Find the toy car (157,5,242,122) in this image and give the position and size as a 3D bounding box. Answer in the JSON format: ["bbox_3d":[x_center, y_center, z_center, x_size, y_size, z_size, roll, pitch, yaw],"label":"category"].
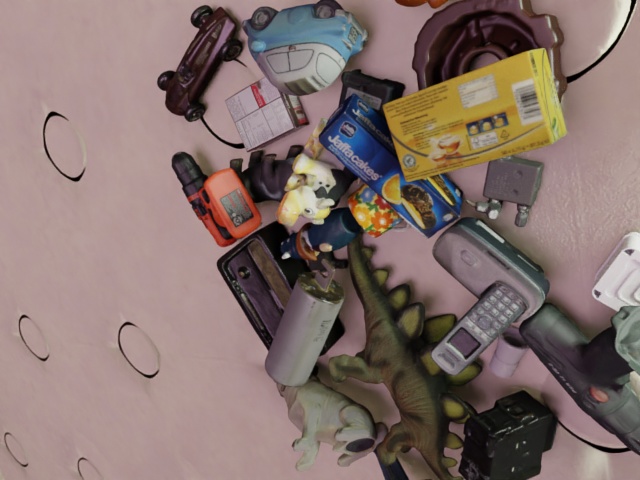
[{"bbox_3d":[-0.197,-0.277,0.856,0.089,0.053,0.202,53,130,7],"label":"toy car"}]

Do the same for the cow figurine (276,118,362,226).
[{"bbox_3d":[0.005,-0.078,0.732,0.098,0.167,0.068,26,153,-7],"label":"cow figurine"}]

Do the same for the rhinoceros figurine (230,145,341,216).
[{"bbox_3d":[-0.056,-0.085,0.830,0.191,0.073,0.112,8,113,32],"label":"rhinoceros figurine"}]

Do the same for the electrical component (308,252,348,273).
[{"bbox_3d":[0.000,0.022,0.873,0.094,0.021,0.063,-2,110,35],"label":"electrical component"}]

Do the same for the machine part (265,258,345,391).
[{"bbox_3d":[-0.025,0.137,0.818,0.079,0.079,0.243,32,117,19],"label":"machine part"}]

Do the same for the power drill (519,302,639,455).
[{"bbox_3d":[0.351,0.157,0.615,0.232,0.086,0.207,47,170,14],"label":"power drill"}]

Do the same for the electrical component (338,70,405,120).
[{"bbox_3d":[0.081,-0.173,0.714,0.119,0.048,0.074,31,125,22],"label":"electrical component"}]

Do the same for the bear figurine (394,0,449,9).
[{"bbox_3d":[0.155,-0.333,0.564,0.196,0.120,0.132,-24,52,14],"label":"bear figurine"}]

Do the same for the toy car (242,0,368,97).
[{"bbox_3d":[-0.022,-0.241,0.702,0.162,0.109,0.103,3,82,26],"label":"toy car"}]

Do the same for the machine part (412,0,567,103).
[{"bbox_3d":[0.194,-0.194,0.622,0.180,0.056,0.179,15,117,30],"label":"machine part"}]

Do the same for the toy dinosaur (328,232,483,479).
[{"bbox_3d":[0.122,0.177,0.813,0.198,0.105,0.471,-31,86,32],"label":"toy dinosaur"}]

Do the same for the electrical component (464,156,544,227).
[{"bbox_3d":[0.227,-0.069,0.661,0.078,0.045,0.102,24,122,26],"label":"electrical component"}]

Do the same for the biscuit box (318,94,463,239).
[{"bbox_3d":[0.093,-0.093,0.690,0.202,0.063,0.059,39,131,-13],"label":"biscuit box"}]

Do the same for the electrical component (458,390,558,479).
[{"bbox_3d":[0.263,0.275,0.740,0.058,0.134,0.114,-137,40,-55],"label":"electrical component"}]

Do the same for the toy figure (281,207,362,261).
[{"bbox_3d":[-0.003,-0.002,0.808,0.154,0.064,0.057,-27,100,47],"label":"toy figure"}]

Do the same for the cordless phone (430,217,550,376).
[{"bbox_3d":[0.186,0.075,0.697,0.147,0.089,0.184,41,112,12],"label":"cordless phone"}]

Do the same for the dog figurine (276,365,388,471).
[{"bbox_3d":[0.013,0.274,0.922,0.172,0.191,0.121,1,133,-11],"label":"dog figurine"}]

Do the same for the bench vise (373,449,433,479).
[{"bbox_3d":[0.138,0.423,0.884,0.129,0.223,0.241,-32,52,8],"label":"bench vise"}]

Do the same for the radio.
[{"bbox_3d":[-0.071,0.096,0.920,0.131,0.073,0.229,-29,92,37],"label":"radio"}]

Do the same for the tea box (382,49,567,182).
[{"bbox_3d":[0.165,-0.132,0.588,0.170,0.068,0.098,-9,103,39],"label":"tea box"}]
